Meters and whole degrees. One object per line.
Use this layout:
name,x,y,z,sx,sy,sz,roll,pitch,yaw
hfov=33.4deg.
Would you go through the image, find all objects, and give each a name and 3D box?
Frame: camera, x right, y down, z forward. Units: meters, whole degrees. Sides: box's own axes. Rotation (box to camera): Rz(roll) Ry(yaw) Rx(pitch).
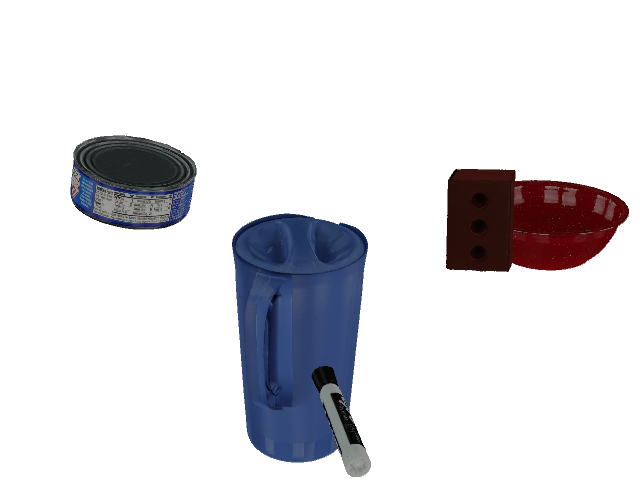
foam brick,0.133,-0.017,0.880,0.053,0.078,0.051,2,15,14
marker,0.014,0.134,0.812,0.020,0.020,0.121,0,28,-14
bowl,0.231,-0.012,1.096,0.162,0.055,0.162,-1,22,0
tuna can,-0.132,-0.041,0.749,0.086,0.034,0.086,10,26,-5
pitcher,-0.027,0.107,1.086,0.149,0.243,0.145,-10,29,-22
